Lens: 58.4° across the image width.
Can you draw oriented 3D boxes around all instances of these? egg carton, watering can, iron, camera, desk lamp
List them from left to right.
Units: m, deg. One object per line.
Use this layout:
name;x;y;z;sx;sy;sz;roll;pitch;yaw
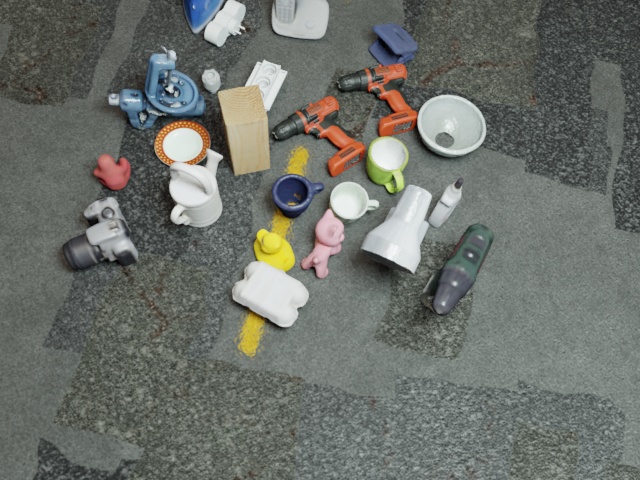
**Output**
camera;-0.475;-0.007;1.215;0.137;0.101;0.143;-23;71;-13
watering can;-0.267;-0.117;1.225;0.101;0.194;0.173;6;67;-1
iron;-0.306;-0.681;1.482;0.118;0.141;0.258;7;67;-1
egg carton;-0.104;0.113;1.210;0.150;0.069;0.107;27;68;7
desk lamp;0.166;-0.012;1.203;0.118;0.213;0.203;25;68;6

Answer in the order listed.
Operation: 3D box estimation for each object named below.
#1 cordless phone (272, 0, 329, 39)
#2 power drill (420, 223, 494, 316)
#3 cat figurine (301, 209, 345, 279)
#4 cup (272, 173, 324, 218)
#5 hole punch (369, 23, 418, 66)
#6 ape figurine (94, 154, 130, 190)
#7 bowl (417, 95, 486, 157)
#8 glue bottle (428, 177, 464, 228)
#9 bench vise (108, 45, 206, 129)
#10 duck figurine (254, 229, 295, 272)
cordless phone;-0.048;-0.602;1.445;0.147;0.185;0.094;5;67;-2
power drill;0.273;0.082;1.175;0.075;0.208;0.230;30;69;9
cat figurine;0.011;0.004;1.237;0.067;0.118;0.128;24;68;6
cup;-0.049;-0.093;1.285;0.118;0.095;0.091;-16;70;-10
hole punch;0.191;-0.512;1.476;0.101;0.091;0.108;-35;74;-16
ape figurine;-0.469;-0.159;1.283;0.078;0.092;0.076;-8;68;-7
bowl;0.311;-0.264;1.392;0.167;0.075;0.167;2;68;-3
glue bottle;0.287;-0.092;1.266;0.037;0.173;0.078;35;70;11
bench vise;-0.371;-0.333;1.292;0.207;0.220;0.121;-26;72;-13
duck figurine;-0.099;0.018;1.240;0.104;0.086;0.078;44;71;13
